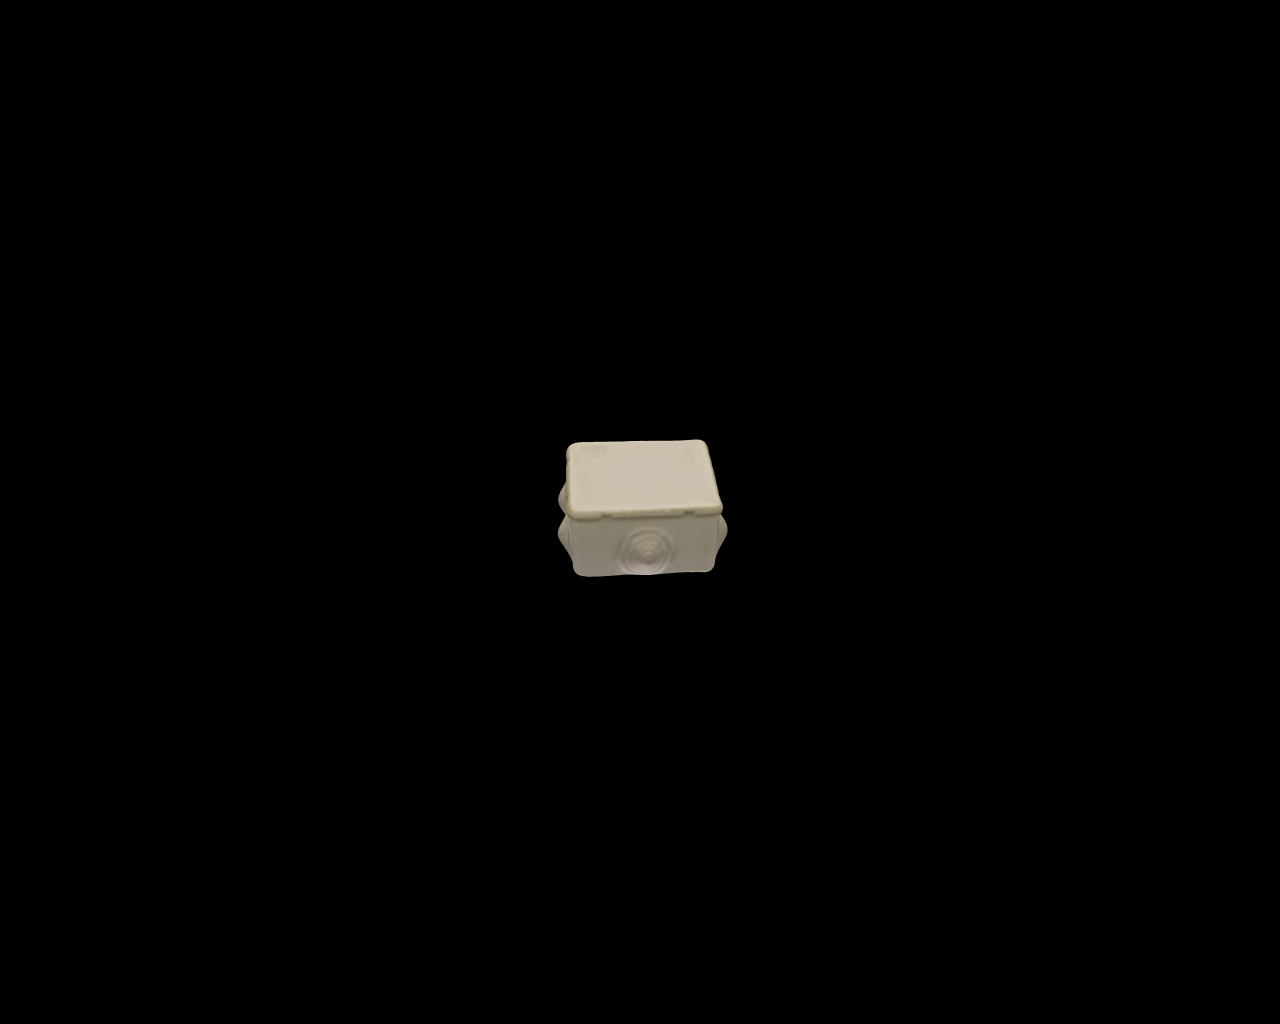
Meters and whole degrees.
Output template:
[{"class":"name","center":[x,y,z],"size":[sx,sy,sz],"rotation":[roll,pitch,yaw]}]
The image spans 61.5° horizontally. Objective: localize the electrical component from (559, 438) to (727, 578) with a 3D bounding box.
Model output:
[{"class":"electrical component","center":[0.001,-0.003,0.650],"size":[0.100,0.048,0.100],"rotation":[-2,31,-3]}]
